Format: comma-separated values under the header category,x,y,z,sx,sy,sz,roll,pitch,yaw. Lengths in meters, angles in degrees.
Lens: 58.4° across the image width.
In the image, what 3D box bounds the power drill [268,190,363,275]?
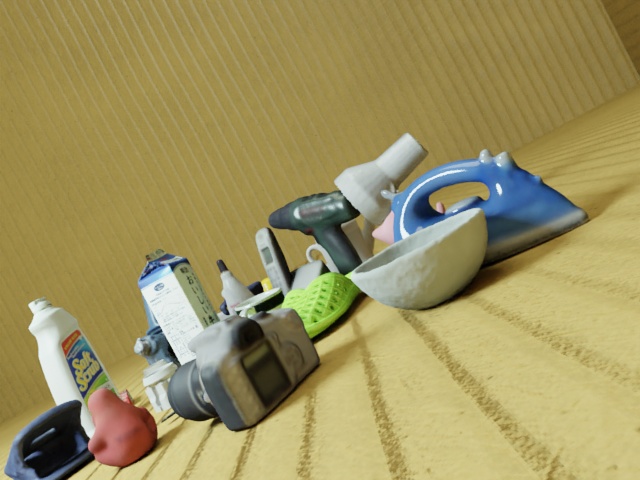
category,x,y,z,sx,sy,sz,roll,pitch,yaw
power drill,0.010,0.004,1.125,0.229,0.208,0.076,-27,2,44

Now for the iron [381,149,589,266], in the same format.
category,x,y,z,sx,sy,sz,roll,pitch,yaw
iron,0.191,-0.044,0.736,0.257,0.141,0.119,-27,2,44

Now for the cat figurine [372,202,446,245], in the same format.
category,x,y,z,sx,sy,sz,roll,pitch,yaw
cat figurine,0.154,-0.015,0.913,0.127,0.118,0.067,-27,2,36

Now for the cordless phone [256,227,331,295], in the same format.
category,x,y,z,sx,sy,sz,roll,pitch,yaw
cordless phone,-0.056,0.054,1.063,0.094,0.185,0.147,-30,2,-41

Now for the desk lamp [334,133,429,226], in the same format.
category,x,y,z,sx,sy,sz,roll,pitch,yaw
desk lamp,0.158,-0.076,1.068,0.203,0.213,0.118,-28,2,12

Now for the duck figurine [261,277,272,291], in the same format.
category,x,y,z,sx,sy,sz,roll,pitch,yaw
duck figurine,-0.106,0.128,1.381,0.104,0.086,0.077,-28,2,6

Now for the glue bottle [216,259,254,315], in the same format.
category,x,y,z,sx,sy,sz,roll,pitch,yaw
glue bottle,-0.167,0.117,1.166,0.078,0.173,0.037,-27,2,38

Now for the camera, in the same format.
category,x,y,z,sx,sy,sz,roll,pitch,yaw
camera,-0.097,0.137,0.626,0.136,0.101,0.143,-27,2,34

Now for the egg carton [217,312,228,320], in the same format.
category,x,y,z,sx,sy,sz,roll,pitch,yaw
egg carton,-0.246,0.215,1.289,0.151,0.069,0.107,-29,2,-39

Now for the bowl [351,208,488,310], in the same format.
category,x,y,z,sx,sy,sz,roll,pitch,yaw
bowl,0.124,0.033,0.654,0.167,0.075,0.167,-28,2,1

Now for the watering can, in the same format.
category,x,y,z,sx,sy,sz,roll,pitch,yaw
watering can,0.047,-0.011,1.244,0.173,0.194,0.101,-28,2,-13

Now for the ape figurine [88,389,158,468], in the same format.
category,x,y,z,sx,sy,sz,roll,pitch,yaw
ape figurine,-0.239,0.216,0.674,0.078,0.092,0.076,-29,2,-25

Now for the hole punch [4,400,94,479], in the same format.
category,x,y,z,sx,sy,sz,roll,pitch,yaw
hole punch,-0.379,0.288,0.796,0.101,0.091,0.109,-27,2,34

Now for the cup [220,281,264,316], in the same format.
category,x,y,z,sx,sy,sz,roll,pitch,yaw
cup,-0.157,0.154,1.243,0.091,0.095,0.118,-27,2,40

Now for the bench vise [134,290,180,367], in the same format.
category,x,y,z,sx,sy,sz,roll,pitch,yaw
bench vise,-0.362,0.191,1.331,0.121,0.220,0.207,-28,2,1
